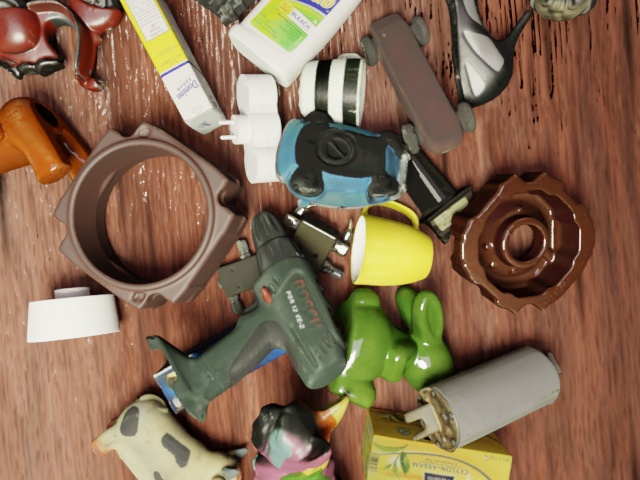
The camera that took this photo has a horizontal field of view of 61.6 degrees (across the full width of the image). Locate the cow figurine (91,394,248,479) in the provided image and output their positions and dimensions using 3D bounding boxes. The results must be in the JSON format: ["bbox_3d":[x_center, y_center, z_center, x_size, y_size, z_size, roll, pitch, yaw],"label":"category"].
[{"bbox_3d":[-0.182,0.284,0.698,0.127,0.085,0.195,-43,89,8],"label":"cow figurine"}]

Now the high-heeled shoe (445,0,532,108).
[{"bbox_3d":[0.151,-0.286,0.679,0.249,0.086,0.145,38,97,0],"label":"high-heeled shoe"}]

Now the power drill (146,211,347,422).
[{"bbox_3d":[-0.090,0.094,0.630,0.207,0.086,0.232,-28,64,-16],"label":"power drill"}]

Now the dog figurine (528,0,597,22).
[{"bbox_3d":[0.364,-0.366,0.673,0.172,0.121,0.190,8,106,4],"label":"dog figurine"}]

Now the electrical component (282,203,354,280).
[{"bbox_3d":[-0.003,-0.002,0.707,0.102,0.045,0.078,23,118,3],"label":"electrical component"}]

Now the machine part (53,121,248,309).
[{"bbox_3d":[-0.211,-0.030,0.679,0.201,0.087,0.201,35,92,5],"label":"machine part"}]

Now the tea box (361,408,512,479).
[{"bbox_3d":[0.142,0.272,0.682,0.170,0.098,0.068,9,92,-1],"label":"tea box"}]

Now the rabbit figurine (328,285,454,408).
[{"bbox_3d":[0.097,0.135,0.689,0.170,0.121,0.159,21,85,-18],"label":"rabbit figurine"}]

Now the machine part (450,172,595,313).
[{"bbox_3d":[0.253,0.001,0.680,0.179,0.056,0.179,-2,100,-8],"label":"machine part"}]

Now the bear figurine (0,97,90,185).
[{"bbox_3d":[-0.406,-0.085,0.674,0.196,0.120,0.132,-37,94,3],"label":"bear figurine"}]

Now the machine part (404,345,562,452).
[{"bbox_3d":[0.207,0.190,0.656,0.243,0.079,0.079,-12,91,-27],"label":"machine part"}]

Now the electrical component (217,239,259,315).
[{"bbox_3d":[-0.106,0.049,0.719,0.063,0.021,0.094,-18,92,2],"label":"electrical component"}]

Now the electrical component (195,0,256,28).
[{"bbox_3d":[-0.123,-0.351,0.679,0.115,0.058,0.134,-41,67,1],"label":"electrical component"}]

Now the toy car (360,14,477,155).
[{"bbox_3d":[0.121,-0.198,0.684,0.089,0.053,0.202,-24,73,1],"label":"toy car"}]

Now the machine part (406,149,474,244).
[{"bbox_3d":[0.146,-0.069,0.705,0.084,0.039,0.139,-41,92,10],"label":"machine part"}]

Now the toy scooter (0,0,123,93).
[{"bbox_3d":[-0.342,-0.251,0.692,0.184,0.075,0.135,-10,93,-3],"label":"toy scooter"}]

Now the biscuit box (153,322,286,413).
[{"bbox_3d":[-0.110,0.145,0.701,0.203,0.063,0.059,-30,93,2],"label":"biscuit box"}]

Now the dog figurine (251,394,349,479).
[{"bbox_3d":[-0.008,0.275,0.629,0.191,0.108,0.219,33,128,1],"label":"dog figurine"}]

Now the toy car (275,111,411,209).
[{"bbox_3d":[0.026,-0.086,0.672,0.162,0.103,0.109,9,67,-1],"label":"toy car"}]
